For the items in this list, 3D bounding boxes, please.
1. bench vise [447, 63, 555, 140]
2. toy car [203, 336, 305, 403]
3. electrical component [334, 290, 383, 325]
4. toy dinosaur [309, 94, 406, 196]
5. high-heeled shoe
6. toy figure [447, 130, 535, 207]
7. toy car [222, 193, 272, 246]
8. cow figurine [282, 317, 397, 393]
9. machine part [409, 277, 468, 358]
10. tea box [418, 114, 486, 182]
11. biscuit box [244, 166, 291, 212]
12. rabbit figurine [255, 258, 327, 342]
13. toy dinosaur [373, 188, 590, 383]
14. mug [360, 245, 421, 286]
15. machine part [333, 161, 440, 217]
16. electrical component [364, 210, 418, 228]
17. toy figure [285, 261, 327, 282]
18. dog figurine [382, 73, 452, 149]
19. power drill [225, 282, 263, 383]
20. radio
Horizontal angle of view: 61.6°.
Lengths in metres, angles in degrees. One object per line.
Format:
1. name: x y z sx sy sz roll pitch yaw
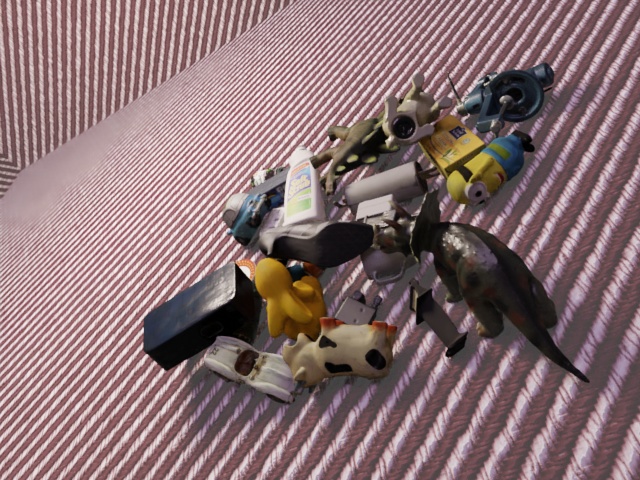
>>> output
1. bench vise: 0.377 -0.292 1.149 0.224 0.128 0.240 -3 39 35
2. toy car: -0.118 0.234 0.979 0.202 0.056 0.073 15 56 22
3. electrical component: 0.062 0.139 0.988 0.078 0.045 0.102 19 61 17
4. toy dinosaur: 0.114 -0.247 1.324 0.199 0.105 0.471 -12 32 33
5. high-heeled shoe: -0.002 -0.003 1.050 0.249 0.086 0.145 -8 14 5
6. toy figure: 0.330 -0.138 1.047 0.180 0.082 0.089 -44 24 -3
7. toy car: -0.192 -0.063 1.336 0.109 0.103 0.161 -65 7 -29
8. cow figurine: 0.028 0.196 0.906 0.195 0.085 0.127 -2 71 23
9. machine part: 0.186 0.128 0.875 0.039 0.084 0.139 -17 41 -18
10. tea box: 0.286 -0.192 1.154 0.098 0.068 0.170 -33 34 7
11. biscuit box: -0.115 -0.131 1.429 0.203 0.059 0.063 -28 37 10
12. rabbit figurine: -0.069 0.115 1.013 0.122 0.173 0.162 -24 32 10
13. toy dinosaur: 0.239 0.040 0.823 0.131 0.192 0.405 -43 34 -6
14. mug: 0.135 0.032 1.017 0.107 0.080 0.110 -18 39 14
15. machine part: 0.144 -0.110 1.173 0.243 0.079 0.079 -19 39 25
16. electrical component: 0.150 -0.019 1.068 0.119 0.074 0.048 -6 44 32
17. toy figure: -0.037 0.066 1.139 0.154 0.057 0.064 -32 71 0
18. dog figurine: 0.199 -0.266 1.199 0.172 0.121 0.190 -39 0 2
19. power drill: -0.222 0.193 1.133 0.207 0.085 0.232 -14 43 35
20. radio: -0.241 0.151 1.071 0.230 0.073 0.131 -33 33 7
